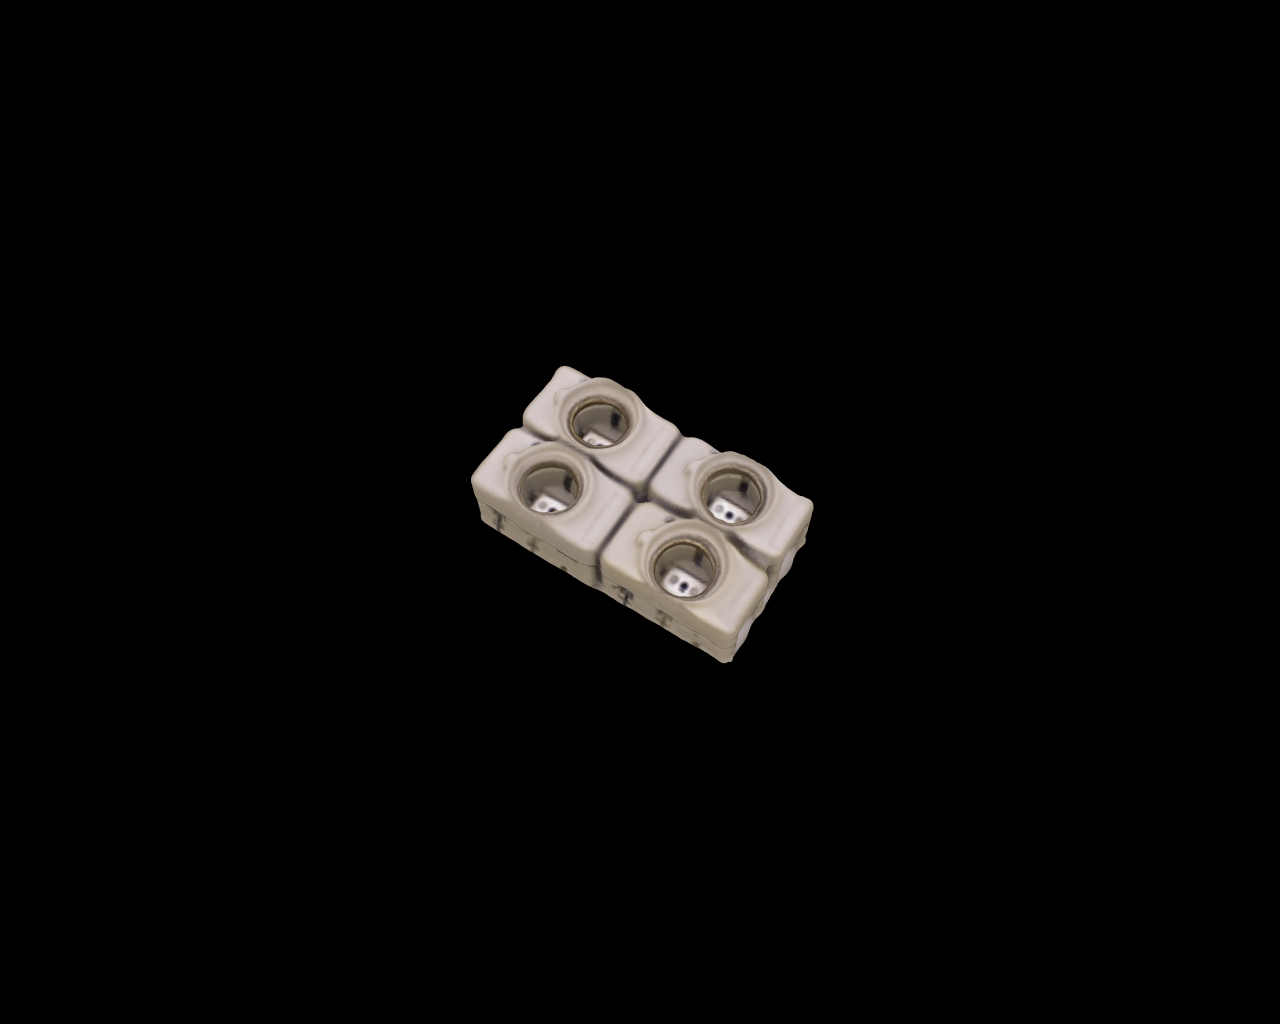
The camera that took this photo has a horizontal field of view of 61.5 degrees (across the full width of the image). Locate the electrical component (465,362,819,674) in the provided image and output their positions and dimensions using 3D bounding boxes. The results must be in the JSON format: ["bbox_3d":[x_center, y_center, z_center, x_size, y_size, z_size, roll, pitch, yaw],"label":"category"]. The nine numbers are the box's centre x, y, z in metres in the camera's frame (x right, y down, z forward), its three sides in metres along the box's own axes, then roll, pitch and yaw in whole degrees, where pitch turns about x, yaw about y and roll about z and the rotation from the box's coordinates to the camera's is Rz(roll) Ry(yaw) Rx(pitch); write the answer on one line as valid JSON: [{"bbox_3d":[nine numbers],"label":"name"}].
[{"bbox_3d":[0.001,-0.003,0.650,0.186,0.105,0.060,30,-23,14],"label":"electrical component"}]
